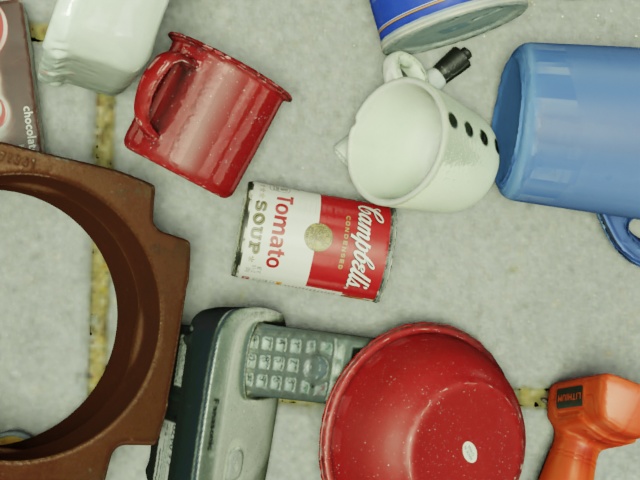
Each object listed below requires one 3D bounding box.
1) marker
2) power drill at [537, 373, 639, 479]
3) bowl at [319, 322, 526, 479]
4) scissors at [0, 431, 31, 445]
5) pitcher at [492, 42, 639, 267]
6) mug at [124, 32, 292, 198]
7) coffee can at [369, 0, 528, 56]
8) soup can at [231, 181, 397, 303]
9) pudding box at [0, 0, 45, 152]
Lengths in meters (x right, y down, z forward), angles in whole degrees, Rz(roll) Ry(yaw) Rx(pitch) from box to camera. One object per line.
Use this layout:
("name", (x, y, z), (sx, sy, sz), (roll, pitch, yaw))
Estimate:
("marker", (0.061, -0.097, 0.760), (0.121, 0.020, 0.020), (-40, 92, -6))
("power drill", (0.164, 0.182, 0.688), (0.057, 0.184, 0.187), (26, 75, -5))
("bowl", (0.082, 0.137, 0.708), (0.161, 0.055, 0.162), (0, 90, -28))
("scissors", (-0.258, 0.193, 0.712), (0.096, 0.016, 0.202), (21, 97, -19))
("pitcher", (0.245, -0.060, 0.733), (0.242, 0.145, 0.149), (5, 75, -3))
("mug", (-0.082, -0.083, 0.699), (0.093, 0.117, 0.081), (28, 90, 25))
("coffee can", (0.072, -0.208, 0.724), (0.102, 0.103, 0.140), (-16, 89, -7))
("soup can", (-0.005, 0.001, 0.725), (0.102, 0.068, 0.068), (10, 86, -5))
("pudding box", (-0.236, -0.100, 0.717), (0.090, 0.039, 0.113), (-9, 89, -7))
